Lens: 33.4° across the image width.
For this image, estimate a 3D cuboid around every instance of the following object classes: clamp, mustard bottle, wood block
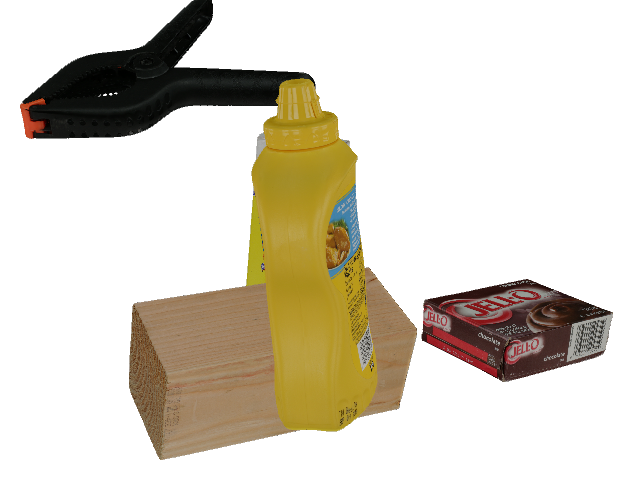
[{"bbox_3d":[-0.120,-0.118,0.804,0.209,0.036,0.165,-29,47,-31],"label":"clamp"},{"bbox_3d":[-0.004,0.004,0.605,0.058,0.191,0.096,0,21,16],"label":"mustard bottle"},{"bbox_3d":[-0.040,0.095,0.853,0.205,0.090,0.091,-8,36,-24],"label":"wood block"}]

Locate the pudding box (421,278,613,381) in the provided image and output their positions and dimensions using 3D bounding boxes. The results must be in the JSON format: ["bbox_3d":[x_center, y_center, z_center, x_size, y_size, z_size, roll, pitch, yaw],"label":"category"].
[{"bbox_3d":[0.146,0.064,0.797,0.113,0.039,0.090,-6,20,-35],"label":"pudding box"}]

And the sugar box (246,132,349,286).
[{"bbox_3d":[-0.025,-0.022,1.120,0.093,0.176,0.048,8,15,14],"label":"sugar box"}]
